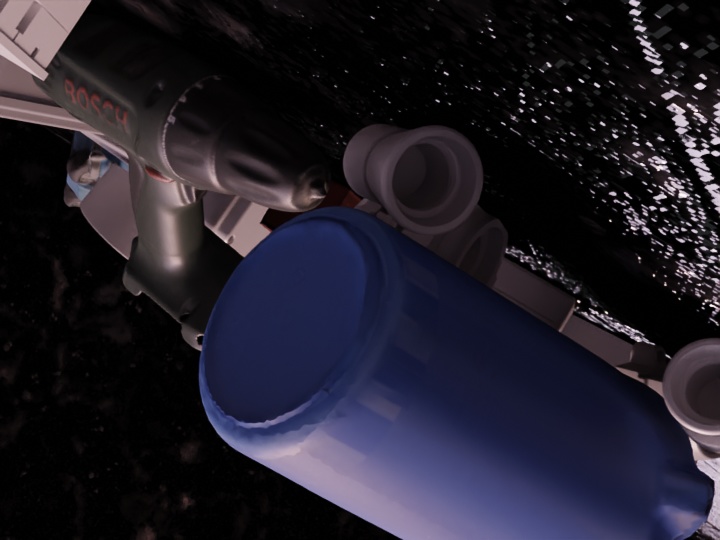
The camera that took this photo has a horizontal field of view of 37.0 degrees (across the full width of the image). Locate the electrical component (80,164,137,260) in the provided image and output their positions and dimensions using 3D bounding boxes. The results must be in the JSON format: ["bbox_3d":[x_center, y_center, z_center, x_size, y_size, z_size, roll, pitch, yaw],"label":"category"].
[{"bbox_3d":[-0.171,-0.038,0.853,0.099,0.064,0.099,32,175,3],"label":"electrical component"}]

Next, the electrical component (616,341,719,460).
[{"bbox_3d":[0.173,0.076,0.588,0.048,0.066,0.055,-8,-168,-36],"label":"electrical component"}]

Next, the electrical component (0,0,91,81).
[{"bbox_3d":[-0.203,-0.166,0.484,0.105,0.060,0.186,31,175,10],"label":"electrical component"}]

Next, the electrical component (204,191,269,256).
[{"bbox_3d":[-0.085,-0.048,0.820,0.057,0.078,0.113,33,176,21],"label":"electrical component"}]

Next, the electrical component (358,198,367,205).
[{"bbox_3d":[0.000,0.000,0.656,0.048,0.099,0.099,45,176,5],"label":"electrical component"}]

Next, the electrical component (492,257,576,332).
[{"bbox_3d":[0.072,0.031,0.637,0.083,0.075,0.047,31,175,13],"label":"electrical component"}]

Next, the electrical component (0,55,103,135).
[{"bbox_3d":[-0.230,-0.141,0.749,0.109,0.056,0.109,28,-164,39],"label":"electrical component"}]

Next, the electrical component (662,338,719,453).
[{"bbox_3d":[0.169,0.060,0.505,0.045,0.045,0.055,29,175,31],"label":"electrical component"}]

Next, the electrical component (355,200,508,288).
[{"bbox_3d":[0.038,-0.013,0.554,0.056,0.050,0.089,30,175,27],"label":"electrical component"}]

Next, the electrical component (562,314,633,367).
[{"bbox_3d":[0.117,0.072,0.687,0.150,0.089,0.062,29,174,33],"label":"electrical component"}]

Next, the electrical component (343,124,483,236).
[{"bbox_3d":[0.018,-0.042,0.455,0.044,0.044,0.065,34,179,-24],"label":"electrical component"}]

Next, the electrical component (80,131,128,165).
[{"bbox_3d":[-0.159,-0.104,0.847,0.109,0.056,0.109,29,174,34],"label":"electrical component"}]

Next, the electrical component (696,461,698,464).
[{"bbox_3d":[0.228,0.134,0.872,0.079,0.043,0.077,28,174,35],"label":"electrical component"}]
